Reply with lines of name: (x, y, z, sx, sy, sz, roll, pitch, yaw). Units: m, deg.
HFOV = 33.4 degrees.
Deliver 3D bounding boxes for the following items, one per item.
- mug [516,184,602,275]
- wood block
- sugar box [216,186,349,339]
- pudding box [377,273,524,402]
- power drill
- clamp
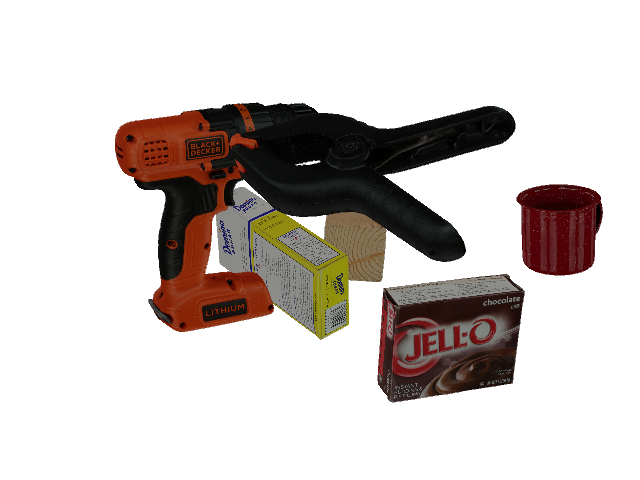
mug: (0.281, -0.015, 1.224, 0.117, 0.081, 0.093, -20, 26, -34)
wood block: (0.055, -0.023, 1.643, 0.091, 0.090, 0.206, 4, 25, 2)
sugar box: (-0.042, 0.020, 1.117, 0.048, 0.093, 0.176, -25, 42, -29)
pudding box: (0.105, 0.078, 0.868, 0.113, 0.090, 0.039, -7, 29, -17)
power drill: (-0.081, -0.024, 0.918, 0.184, 0.188, 0.057, -10, 21, -24)
clamp: (0.023, -0.036, 0.627, 0.172, 0.039, 0.120, -1, 38, 19)
